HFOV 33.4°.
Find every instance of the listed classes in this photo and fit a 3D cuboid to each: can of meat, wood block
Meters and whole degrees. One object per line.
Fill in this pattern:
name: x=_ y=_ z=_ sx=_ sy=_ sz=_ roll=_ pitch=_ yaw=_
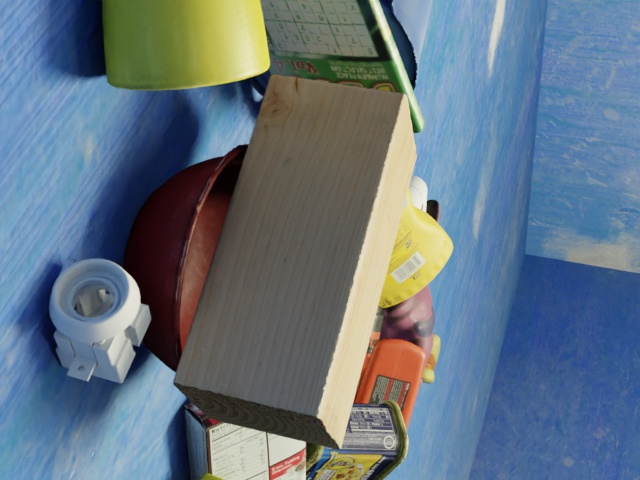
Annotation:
can of meat: x=0.012 y=0.178 z=0.908 sx=0.102 sy=0.083 sz=0.057 roll=-54 pitch=-140 yaw=43
wood block: x=-0.009 y=0.013 z=0.664 sx=0.090 sy=0.091 sz=0.206 roll=67 pitch=36 yaw=-65

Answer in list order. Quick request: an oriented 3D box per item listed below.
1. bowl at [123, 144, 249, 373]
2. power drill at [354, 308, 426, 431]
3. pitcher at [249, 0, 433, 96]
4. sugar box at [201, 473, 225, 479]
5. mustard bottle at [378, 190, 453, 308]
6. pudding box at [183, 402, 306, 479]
bowl: x=-0.081 y=0.015 z=0.685 sx=0.162 sy=0.055 sz=0.162 roll=10 pitch=90 yaw=-75
power drill: x=0.050 y=0.118 z=1.081 sx=0.188 sy=0.057 sz=0.184 roll=-145 pitch=-111 yaw=-77
pitcher: x=0.026 y=-0.205 z=0.834 sx=0.145 sy=0.149 sz=0.242 roll=64 pitch=33 yaw=-40
sugar box: x=-0.105 y=0.252 z=0.733 sx=0.176 sy=0.048 sz=0.093 roll=-50 pitch=147 yaw=-52
mustard bottle: x=0.041 y=-0.021 z=0.963 sx=0.096 sy=0.058 sz=0.191 roll=-39 pitch=133 yaw=4
pudding box: x=-0.056 y=0.161 z=0.824 sx=0.089 sy=0.039 sz=0.113 roll=-20 pitch=125 yaw=-29
